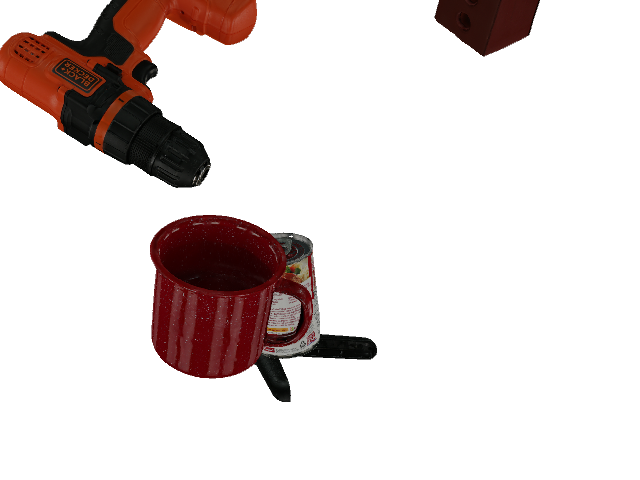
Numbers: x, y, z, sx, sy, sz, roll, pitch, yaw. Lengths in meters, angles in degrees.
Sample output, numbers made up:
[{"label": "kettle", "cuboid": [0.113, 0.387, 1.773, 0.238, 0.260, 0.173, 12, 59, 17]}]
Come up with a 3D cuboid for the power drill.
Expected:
[{"label": "power drill", "cuboid": [-0.129, -0.141, 0.838, 0.184, 0.187, 0.057, 33, -35, 6]}]

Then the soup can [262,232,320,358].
[{"label": "soup can", "cuboid": [-0.036, 0.052, 1.015, 0.068, 0.102, 0.068, -4, 25, 2]}]

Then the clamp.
[{"label": "clamp", "cuboid": [-0.063, 0.125, 1.223, 0.210, 0.036, 0.164, 14, 21, 30]}]

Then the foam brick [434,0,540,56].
[{"label": "foam brick", "cuboid": [0.121, -0.179, 0.745, 0.051, 0.078, 0.053, -31, 60, -30]}]

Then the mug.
[{"label": "mug", "cuboid": [-0.063, 0.043, 0.743, 0.117, 0.081, 0.093, 11, 34, 0]}]
